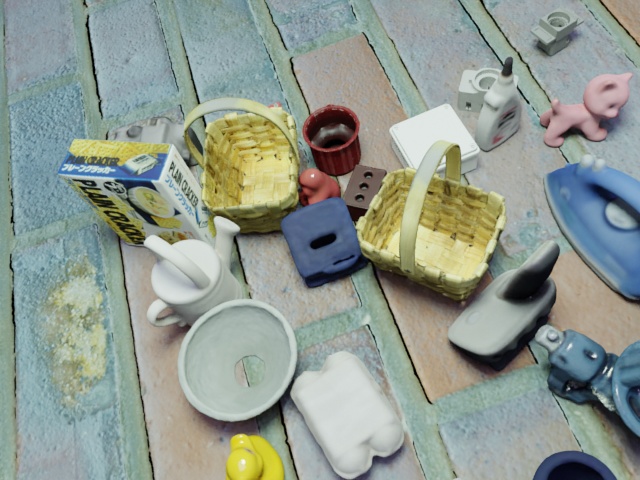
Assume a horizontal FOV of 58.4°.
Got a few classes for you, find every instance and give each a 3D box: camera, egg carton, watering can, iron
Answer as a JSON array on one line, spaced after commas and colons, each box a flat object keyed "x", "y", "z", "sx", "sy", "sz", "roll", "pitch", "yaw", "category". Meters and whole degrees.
[{"x": -0.286, "y": -0.133, "z": 0.977, "sx": 0.143, "sy": 0.101, "sz": 0.137, "roll": -4, "pitch": 61, "yaw": 9, "category": "camera"}, {"x": 0.036, "y": 0.223, "z": 0.744, "sx": 0.107, "sy": 0.069, "sz": 0.150, "roll": -33, "pitch": 61, "yaw": -8, "category": "egg carton"}, {"x": -0.181, "y": 0.043, "z": 0.809, "sx": 0.100, "sy": 0.194, "sz": 0.173, "roll": 11, "pitch": 65, "yaw": 16, "category": "watering can"}, {"x": 0.406, "y": -0.039, "z": 0.774, "sx": 0.119, "sy": 0.142, "sz": 0.257, "roll": -34, "pitch": 61, "yaw": -8, "category": "iron"}]

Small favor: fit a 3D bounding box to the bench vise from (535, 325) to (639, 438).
[{"x": 0.347, "y": 0.157, "z": 0.634, "sx": 0.207, "sy": 0.220, "sz": 0.121, "roll": 10, "pitch": 64, "yaw": 16, "category": "bench vise"}]

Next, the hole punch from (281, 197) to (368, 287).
[{"x": 0.008, "y": 0.003, "z": 0.854, "sx": 0.108, "sy": 0.091, "sz": 0.101, "roll": -23, "pitch": 60, "yaw": -2, "category": "hole punch"}]

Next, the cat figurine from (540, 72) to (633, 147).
[{"x": 0.412, "y": -0.209, "z": 0.878, "sx": 0.127, "sy": 0.118, "sz": 0.067, "roll": -9, "pitch": 61, "yaw": 6, "category": "cat figurine"}]

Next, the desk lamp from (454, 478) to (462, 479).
[{"x": 0.149, "y": 0.348, "z": 0.572, "sx": 0.118, "sy": 0.214, "sz": 0.203, "roll": -26, "pitch": 60, "yaw": -3, "category": "desk lamp"}]

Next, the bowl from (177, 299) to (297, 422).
[{"x": -0.106, "y": 0.171, "z": 0.795, "sx": 0.167, "sy": 0.075, "sz": 0.167, "roll": -4, "pitch": 61, "yaw": 8, "category": "bowl"}]

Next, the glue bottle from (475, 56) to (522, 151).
[{"x": 0.276, "y": -0.212, "z": 0.872, "sx": 0.078, "sy": 0.173, "sz": 0.037, "roll": -38, "pitch": 62, "yaw": -10, "category": "glue bottle"}]

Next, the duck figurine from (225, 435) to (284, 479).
[{"x": -0.089, "y": 0.294, "z": 0.719, "sx": 0.077, "sy": 0.086, "sz": 0.104, "roll": -17, "pitch": 60, "yaw": 1, "category": "duck figurine"}]

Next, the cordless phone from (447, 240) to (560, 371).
[{"x": 0.234, "y": 0.076, "z": 0.719, "sx": 0.094, "sy": 0.185, "sz": 0.148, "roll": 38, "pitch": 74, "yaw": 26, "category": "cordless phone"}]

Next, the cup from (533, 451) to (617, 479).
[{"x": 0.268, "y": 0.293, "z": 0.647, "sx": 0.117, "sy": 0.095, "sz": 0.091, "roll": -7, "pitch": 61, "yaw": 7, "category": "cup"}]

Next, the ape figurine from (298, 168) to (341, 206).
[{"x": -0.008, "y": -0.082, "z": 0.903, "sx": 0.076, "sy": 0.092, "sz": 0.078, "roll": -3, "pitch": 62, "yaw": 9, "category": "ape figurine"}]
